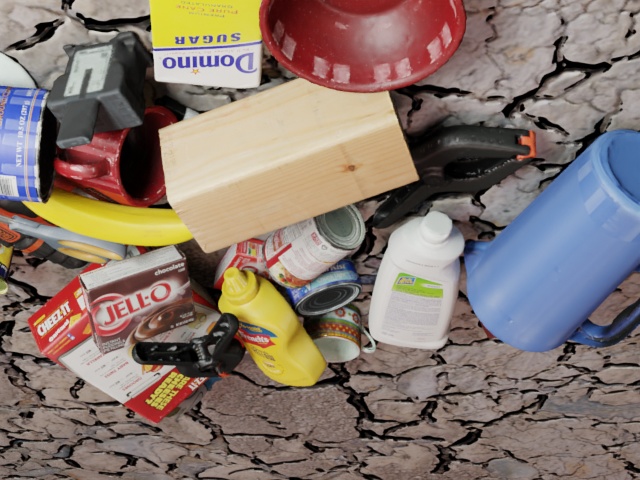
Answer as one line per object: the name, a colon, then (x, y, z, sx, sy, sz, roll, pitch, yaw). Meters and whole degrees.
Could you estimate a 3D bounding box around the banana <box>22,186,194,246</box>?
banana: (-0.195, -0.025, 1.033, 0.197, 0.037, 0.070, 6, 137, -10)

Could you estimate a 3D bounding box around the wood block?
wood block: (-0.028, -0.076, 0.949, 0.206, 0.090, 0.090, -19, 143, 8)

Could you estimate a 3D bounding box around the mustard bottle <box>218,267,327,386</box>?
mustard bottle: (-0.064, 0.094, 1.222, 0.096, 0.058, 0.191, 19, 152, 35)

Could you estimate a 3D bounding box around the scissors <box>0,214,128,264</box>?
scissors: (-0.293, -0.009, 1.080, 0.201, 0.016, 0.096, 15, 164, -5)

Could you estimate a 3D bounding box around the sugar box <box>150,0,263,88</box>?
sugar box: (-0.089, -0.193, 0.853, 0.093, 0.048, 0.176, 4, 147, -2)

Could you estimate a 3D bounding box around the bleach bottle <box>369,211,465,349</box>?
bleach bottle: (0.115, 0.042, 1.173, 0.102, 0.068, 0.251, 6, 152, -2)

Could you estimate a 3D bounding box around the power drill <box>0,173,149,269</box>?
power drill: (-0.265, -0.035, 1.108, 0.188, 0.057, 0.184, -21, 144, 31)

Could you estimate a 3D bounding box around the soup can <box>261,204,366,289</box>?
soup can: (-0.007, 0.001, 1.135, 0.068, 0.068, 0.102, 22, 143, -27)

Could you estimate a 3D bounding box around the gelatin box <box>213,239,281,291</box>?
gelatin box: (-0.075, 0.035, 1.228, 0.073, 0.030, 0.089, 15, 146, -18)

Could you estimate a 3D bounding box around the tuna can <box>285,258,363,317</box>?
tuna can: (0.005, 0.055, 1.224, 0.086, 0.034, 0.086, -16, 157, -8)

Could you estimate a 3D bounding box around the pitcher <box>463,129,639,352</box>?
pitcher: (0.265, 0.008, 1.064, 0.149, 0.145, 0.243, -1, 148, -24)

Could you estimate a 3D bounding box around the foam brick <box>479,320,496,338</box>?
foam brick: (0.212, 0.073, 1.246, 0.051, 0.053, 0.078, -9, 145, 18)

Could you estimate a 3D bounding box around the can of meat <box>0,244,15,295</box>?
can of meat: (-0.376, 0.002, 1.151, 0.058, 0.084, 0.102, -15, 144, 26)

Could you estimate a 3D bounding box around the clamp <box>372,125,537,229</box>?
clamp: (0.110, -0.067, 1.045, 0.210, 0.036, 0.164, -8, 151, 19)

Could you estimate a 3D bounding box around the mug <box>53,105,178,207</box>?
mug: (-0.192, -0.080, 0.970, 0.082, 0.117, 0.093, 16, 121, 29)

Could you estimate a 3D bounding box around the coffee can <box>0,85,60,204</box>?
coffee can: (-0.309, -0.088, 0.943, 0.140, 0.103, 0.103, 5, 148, -5)

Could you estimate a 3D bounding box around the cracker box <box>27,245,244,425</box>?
cracker box: (-0.207, 0.105, 1.252, 0.164, 0.072, 0.213, -41, 137, 3)

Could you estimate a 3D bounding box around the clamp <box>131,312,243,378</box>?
clamp: (-0.141, 0.129, 1.201, 0.120, 0.039, 0.171, -10, 157, -1)

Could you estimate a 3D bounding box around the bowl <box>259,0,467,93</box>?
bowl: (0.034, -0.188, 0.840, 0.162, 0.055, 0.162, 2, 148, 1)

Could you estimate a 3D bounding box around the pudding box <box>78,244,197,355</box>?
pudding box: (-0.194, 0.063, 1.141, 0.113, 0.039, 0.090, -21, 131, -20)

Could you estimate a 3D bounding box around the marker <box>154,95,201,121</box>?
marker: (-0.105, -0.106, 1.017, 0.121, 0.020, 0.020, 25, 142, -32)
